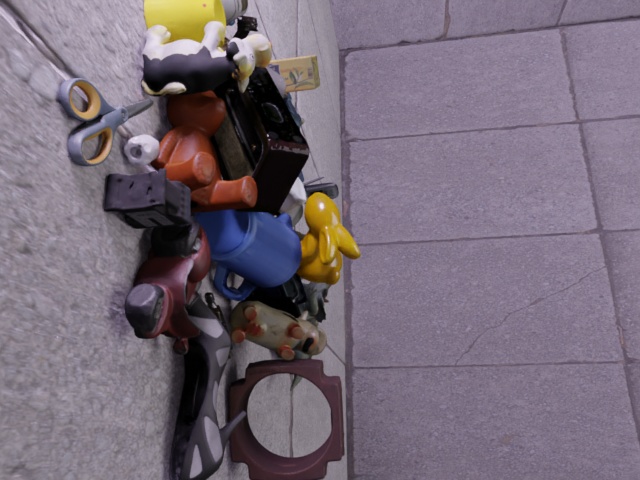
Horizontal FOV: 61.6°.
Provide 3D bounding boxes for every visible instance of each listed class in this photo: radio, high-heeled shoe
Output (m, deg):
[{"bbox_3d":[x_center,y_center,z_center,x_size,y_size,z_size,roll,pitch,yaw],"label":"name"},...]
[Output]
[{"bbox_3d":[-0.106,-0.163,0.824,0.131,0.073,0.230,-54,-131,37],"label":"radio"},{"bbox_3d":[-0.184,0.198,0.728,0.145,0.086,0.248,-32,102,-46],"label":"high-heeled shoe"}]

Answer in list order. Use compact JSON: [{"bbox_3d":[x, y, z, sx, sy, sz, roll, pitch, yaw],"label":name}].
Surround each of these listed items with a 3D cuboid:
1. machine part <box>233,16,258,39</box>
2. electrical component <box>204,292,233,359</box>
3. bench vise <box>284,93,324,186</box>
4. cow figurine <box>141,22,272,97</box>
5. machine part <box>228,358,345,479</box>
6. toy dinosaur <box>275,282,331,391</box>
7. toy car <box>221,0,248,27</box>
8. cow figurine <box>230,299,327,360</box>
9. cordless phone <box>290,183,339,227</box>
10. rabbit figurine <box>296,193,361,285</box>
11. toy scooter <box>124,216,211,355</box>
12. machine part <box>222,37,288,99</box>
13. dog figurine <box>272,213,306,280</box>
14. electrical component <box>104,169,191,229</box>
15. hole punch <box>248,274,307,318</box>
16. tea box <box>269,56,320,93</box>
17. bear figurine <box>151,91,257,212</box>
[{"bbox_3d":[-0.154,-0.347,0.973,0.139,0.039,0.084,-39,-142,53],"label":"machine part"},{"bbox_3d":[-0.169,0.144,0.847,0.078,0.045,0.102,-129,-153,-51],"label":"electrical component"},{"bbox_3d":[-0.085,-0.220,1.212,0.240,0.129,0.223,69,16,3],"label":"bench vise"},{"bbox_3d":[-0.147,-0.230,0.704,0.068,0.167,0.098,83,6,-56],"label":"cow figurine"},{"bbox_3d":[-0.058,0.318,0.965,0.087,0.202,0.201,31,56,-82],"label":"machine part"},{"bbox_3d":[-0.049,0.235,1.388,0.192,0.131,0.405,76,20,-48],"label":"toy dinosaur"},{"bbox_3d":[-0.168,-0.387,0.855,0.162,0.103,0.109,-84,167,-56],"label":"toy car"},{"bbox_3d":[-0.076,0.168,1.005,0.085,0.195,0.127,-65,-160,5],"label":"cow figurine"},{"bbox_3d":[-0.042,-0.088,1.299,0.146,0.184,0.089,76,9,-51],"label":"cordless phone"},{"bbox_3d":[-0.002,-0.003,1.051,0.163,0.122,0.173,44,-45,48],"label":"rabbit figurine"},{"bbox_3d":[-0.181,0.066,0.678,0.184,0.075,0.135,-80,164,-46],"label":"toy scooter"},{"bbox_3d":[-0.136,-0.286,0.939,0.243,0.079,0.079,13,73,-61],"label":"machine part"},{"bbox_3d":[-0.069,-0.004,1.156,0.190,0.172,0.121,87,-6,-54],"label":"dog figurine"},{"bbox_3d":[-0.194,-0.042,0.641,0.119,0.075,0.048,68,19,-72],"label":"electrical component"},{"bbox_3d":[-0.088,0.122,1.125,0.142,0.116,0.092,75,21,-47],"label":"hole punch"},{"bbox_3d":[-0.090,-0.340,1.120,0.098,0.170,0.068,-67,152,-68],"label":"tea box"},{"bbox_3d":[-0.158,-0.140,0.742,0.120,0.132,0.196,30,60,-49],"label":"bear figurine"}]
